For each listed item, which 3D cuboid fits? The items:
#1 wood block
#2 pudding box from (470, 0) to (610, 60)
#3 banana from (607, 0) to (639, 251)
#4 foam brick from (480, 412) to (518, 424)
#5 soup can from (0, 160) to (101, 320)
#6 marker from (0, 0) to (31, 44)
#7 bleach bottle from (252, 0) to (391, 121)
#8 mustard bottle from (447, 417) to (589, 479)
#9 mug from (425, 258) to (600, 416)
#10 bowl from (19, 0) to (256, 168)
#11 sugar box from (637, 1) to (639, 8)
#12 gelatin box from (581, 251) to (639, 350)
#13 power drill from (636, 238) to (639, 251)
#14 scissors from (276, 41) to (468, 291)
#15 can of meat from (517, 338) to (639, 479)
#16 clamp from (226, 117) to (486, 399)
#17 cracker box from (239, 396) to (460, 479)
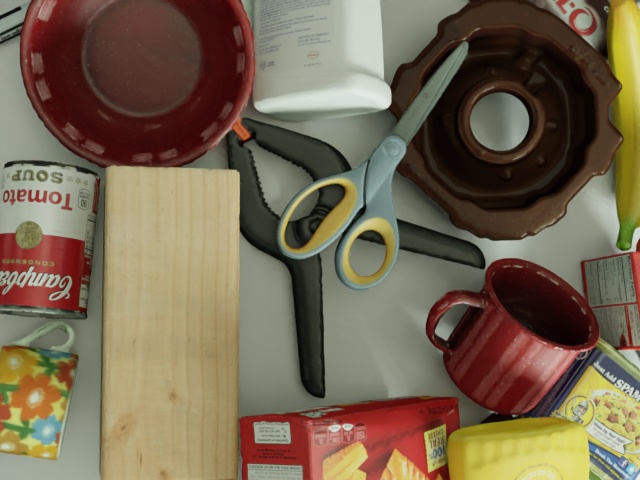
[{"bbox_3d":[-0.105,0.058,0.736,0.090,0.091,0.206,1,83,-13],"label":"wood block"},{"bbox_3d":[0.182,-0.181,0.854,0.090,0.039,0.113,-32,92,-15],"label":"pudding box"},{"bbox_3d":[0.248,-0.095,0.838,0.037,0.069,0.198,-2,104,18],"label":"banana"},{"bbox_3d":[0.143,0.177,0.799,0.051,0.053,0.078,-38,94,-13],"label":"foam brick"},{"bbox_3d":[-0.190,0.001,0.735,0.068,0.069,0.102,6,82,-12],"label":"soup can"},{"bbox_3d":[-0.251,-0.139,0.761,0.121,0.020,0.020,-29,91,-14],"label":"marker"},{"bbox_3d":[0.000,-0.219,0.790,0.103,0.068,0.251,-4,81,29],"label":"bleach bottle"},{"bbox_3d":[0.144,0.224,0.738,0.096,0.058,0.191,-4,89,-17],"label":"mustard bottle"},{"bbox_3d":[0.132,0.070,0.777,0.117,0.082,0.093,16,36,-19],"label":"mug"},{"bbox_3d":[-0.127,-0.130,0.758,0.162,0.055,0.162,-1,100,-6],"label":"bowl"},{"bbox_3d":[0.331,-0.185,0.886,0.176,0.048,0.093,-32,92,-15],"label":"sugar box"},{"bbox_3d":[0.235,0.047,0.816,0.030,0.089,0.073,-5,85,-13],"label":"gelatin box"},{"bbox_3d":[0.354,0.015,0.851,0.187,0.057,0.184,40,72,-15],"label":"power drill"},{"bbox_3d":[0.059,-0.045,0.766,0.201,0.016,0.096,-39,90,-4],"label":"scissors"},{"bbox_3d":[0.214,0.134,0.819,0.102,0.057,0.084,39,79,-6],"label":"can of meat"},{"bbox_3d":[-0.005,0.001,0.788,0.210,0.036,0.164,44,89,1],"label":"clamp"},{"bbox_3d":[0.031,0.218,0.723,0.163,0.072,0.214,3,81,-47],"label":"cracker box"}]
